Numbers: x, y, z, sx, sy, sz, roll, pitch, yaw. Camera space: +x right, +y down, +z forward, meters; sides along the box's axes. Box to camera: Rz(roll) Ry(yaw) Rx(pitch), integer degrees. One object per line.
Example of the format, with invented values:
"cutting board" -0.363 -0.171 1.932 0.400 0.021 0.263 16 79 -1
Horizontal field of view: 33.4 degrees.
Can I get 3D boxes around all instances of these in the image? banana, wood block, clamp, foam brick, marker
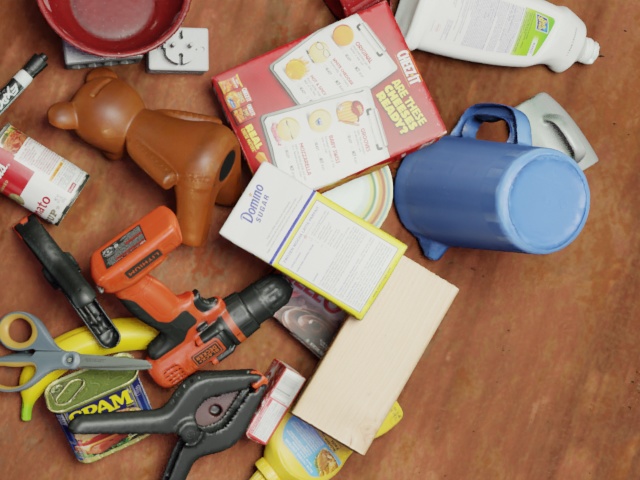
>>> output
"banana" -0.253 0.125 1.179 0.197 0.037 0.069 -26 123 -9
"wood block" 0.058 0.123 1.172 0.091 0.090 0.206 31 80 2
"clamp" -0.269 0.042 1.137 0.039 0.120 0.172 -31 54 -17
"clamp" -0.144 0.214 1.149 0.209 0.036 0.164 -27 111 -15
"foam brick" -0.121 0.188 1.202 0.053 0.051 0.078 2 92 -13
"marker" -0.339 -0.157 1.154 0.020 0.020 0.121 43 82 -11

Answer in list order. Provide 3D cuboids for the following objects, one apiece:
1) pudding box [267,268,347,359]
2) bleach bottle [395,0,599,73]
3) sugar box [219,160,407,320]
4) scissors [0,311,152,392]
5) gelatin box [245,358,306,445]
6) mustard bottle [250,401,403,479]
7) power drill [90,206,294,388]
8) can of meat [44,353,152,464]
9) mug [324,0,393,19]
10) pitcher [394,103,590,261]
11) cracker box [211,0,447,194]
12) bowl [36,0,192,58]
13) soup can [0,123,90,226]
"pudding box" -0.011 0.068 1.230 0.113 0.039 0.090 43 80 -12
"bleach bottle" 0.215 -0.245 1.258 0.250 0.068 0.103 12 110 -21
"sugar box" -0.007 0.001 1.121 0.176 0.048 0.093 32 86 6
"scissors" -0.270 0.110 1.131 0.202 0.016 0.096 -15 73 18
"gelatin box" -0.057 0.182 1.206 0.030 0.073 0.089 33 85 -12
"mustard bottle" -0.004 0.225 1.228 0.191 0.058 0.096 -39 98 -10
"power drill" -0.138 0.054 1.130 0.184 0.057 0.187 -36 126 -2
"can of meat" -0.235 0.184 1.159 0.102 0.057 0.084 -23 124 -11
"mug" 0.046 -0.294 1.215 0.081 0.093 0.117 -34 136 -5
"pitcher" 0.189 -0.059 1.169 0.145 0.243 0.149 -29 104 -15
"cracker box" 0.008 -0.144 1.189 0.213 0.072 0.164 -24 88 -3
"bowl" -0.216 -0.260 1.117 0.162 0.055 0.162 2 80 -12
"soup can" -0.307 -0.069 1.140 0.102 0.068 0.068 33 84 -13
